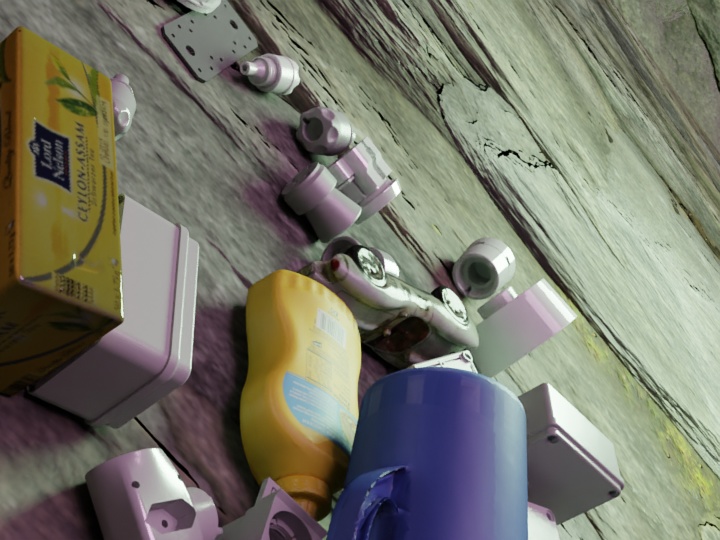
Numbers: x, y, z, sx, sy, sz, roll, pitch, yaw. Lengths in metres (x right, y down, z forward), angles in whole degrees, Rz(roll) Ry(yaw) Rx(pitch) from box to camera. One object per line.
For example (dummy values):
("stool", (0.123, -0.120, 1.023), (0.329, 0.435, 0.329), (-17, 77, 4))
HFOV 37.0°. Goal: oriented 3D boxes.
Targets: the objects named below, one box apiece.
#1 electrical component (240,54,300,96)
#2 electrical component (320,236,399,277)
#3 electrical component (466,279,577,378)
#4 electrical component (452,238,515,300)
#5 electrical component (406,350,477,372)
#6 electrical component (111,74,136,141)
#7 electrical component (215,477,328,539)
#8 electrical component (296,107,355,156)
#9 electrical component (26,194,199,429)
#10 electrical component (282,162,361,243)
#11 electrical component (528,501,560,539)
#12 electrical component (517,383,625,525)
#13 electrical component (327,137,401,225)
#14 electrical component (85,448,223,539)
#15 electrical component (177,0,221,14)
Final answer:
("electrical component", (-0.083, -0.175, 0.953), (0.061, 0.035, 0.035), (-2, 64, -56))
("electrical component", (0.000, 0.000, 0.900), (0.055, 0.045, 0.045), (22, 44, -49))
("electrical component", (0.145, 0.051, 1.024), (0.060, 0.108, 0.108), (55, 27, 6))
("electrical component", (0.125, 0.000, 1.096), (0.055, 0.055, 0.047), (57, 31, -2))
("electrical component", (0.054, 0.110, 0.866), (0.096, 0.061, 0.061), (-8, 69, -51))
("electrical component", (-0.172, -0.117, 0.747), (0.035, 0.035, 0.061), (43, 29, -27))
("electrical component", (-0.059, 0.165, 0.616), (0.042, 0.064, 0.081), (49, 29, -19))
("electrical component", (-0.027, -0.125, 0.984), (0.062, 0.043, 0.043), (-1, 63, -60))
("electrical component", (-0.138, 0.024, 0.614), (0.057, 0.078, 0.113), (33, 36, -34))
("electrical component", (-0.033, -0.057, 0.904), (0.055, 0.045, 0.045), (48, 29, -17))
("electrical component", (0.106, 0.229, 0.821), (0.109, 0.056, 0.108), (26, 41, -36))
("electrical component", (0.147, 0.163, 0.907), (0.109, 0.109, 0.056), (42, 29, -29))
("electrical component", (0.000, -0.078, 0.966), (0.057, 0.058, 0.078), (52, 28, -7))
("electrical component", (-0.105, 0.140, 0.589), (0.079, 0.043, 0.077), (5, 58, -57))
("electrical component", (-0.142, -0.266, 0.924), (0.080, 0.051, 0.080), (37, 32, -28))
